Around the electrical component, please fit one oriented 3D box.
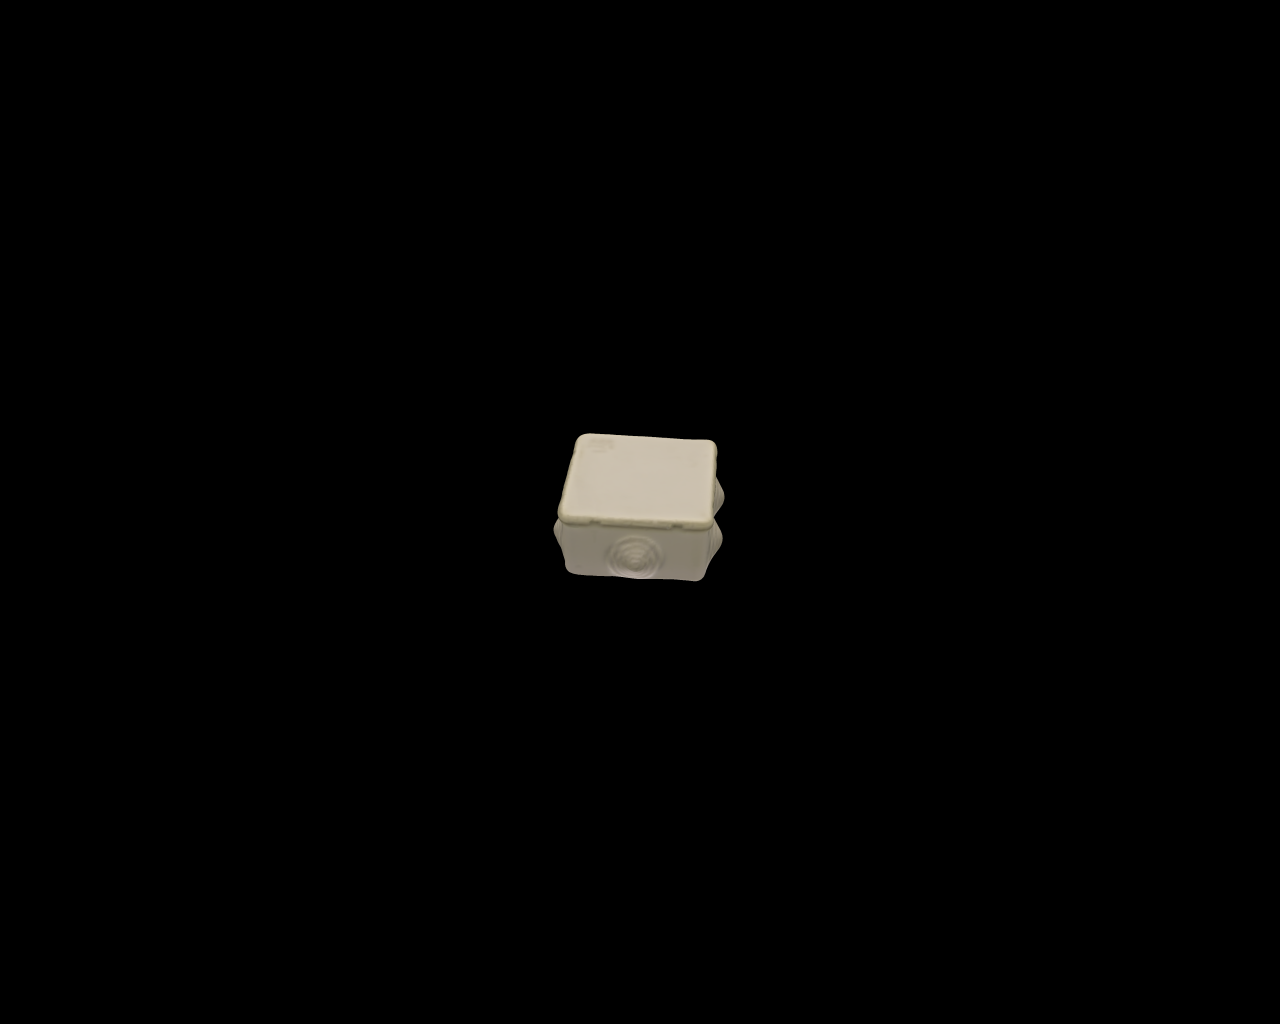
[{"bbox_3d":[0.001,-0.003,0.650,0.100,0.048,0.100,3,37,4],"label":"electrical component"}]
